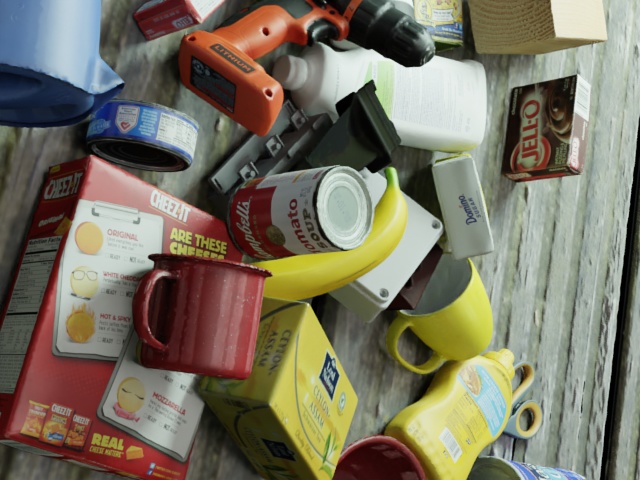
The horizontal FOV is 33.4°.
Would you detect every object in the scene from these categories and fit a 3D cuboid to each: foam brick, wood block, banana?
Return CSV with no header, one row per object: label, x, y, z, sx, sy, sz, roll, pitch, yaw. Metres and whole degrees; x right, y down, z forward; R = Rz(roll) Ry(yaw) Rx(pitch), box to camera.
foam brick,0.077,0.025,1.058,0.053,0.051,0.078,48,56,-29
wood block,0.242,-0.257,1.179,0.205,0.090,0.091,-17,99,-60
banana,0.008,0.011,0.922,0.197,0.070,0.037,-32,149,-22

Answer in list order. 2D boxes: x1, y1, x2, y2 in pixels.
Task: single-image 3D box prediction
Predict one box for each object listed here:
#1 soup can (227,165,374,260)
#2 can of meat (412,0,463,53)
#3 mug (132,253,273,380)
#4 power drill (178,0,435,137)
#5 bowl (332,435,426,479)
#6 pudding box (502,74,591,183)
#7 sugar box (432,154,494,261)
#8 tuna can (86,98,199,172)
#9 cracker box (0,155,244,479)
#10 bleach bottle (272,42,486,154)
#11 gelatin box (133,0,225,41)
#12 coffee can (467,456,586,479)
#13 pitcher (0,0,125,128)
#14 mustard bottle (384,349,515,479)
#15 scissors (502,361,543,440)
soup can,-0.016,-0.021,0.849,0.068,0.102,0.068,6,82,-45
can of meat,0.105,-0.243,1.106,0.101,0.058,0.084,-2,89,-44
mug,-0.092,0.055,0.769,0.117,0.093,0.081,20,75,-57
power drill,-0.016,-0.170,0.927,0.187,0.184,0.057,-44,158,-34
bowl,0.032,0.261,0.991,0.161,0.055,0.162,5,83,-43
pudding box,0.259,-0.126,1.219,0.039,0.090,0.113,26,68,-41
sugar box,0.142,-0.037,1.062,0.176,0.048,0.093,-53,129,-83
tuna can,-0.140,-0.081,0.840,0.086,0.086,0.034,19,75,-41
cracker box,-0.158,0.067,0.820,0.164,0.072,0.213,29,66,-40
bleach bottle,0.059,-0.151,1.052,0.250,0.068,0.102,8,79,-40
gelatin box,-0.104,-0.208,0.894,0.030,0.073,0.089,55,53,-26
coffee can,0.219,0.289,1.133,0.140,0.103,0.103,19,74,-41
pitcher,-0.225,-0.211,0.755,0.149,0.145,0.243,20,68,-53
mustard bottle,0.149,0.175,1.107,0.191,0.058,0.096,-42,104,-38
scissors,0.192,0.218,1.174,0.201,0.016,0.096,-49,118,-34
